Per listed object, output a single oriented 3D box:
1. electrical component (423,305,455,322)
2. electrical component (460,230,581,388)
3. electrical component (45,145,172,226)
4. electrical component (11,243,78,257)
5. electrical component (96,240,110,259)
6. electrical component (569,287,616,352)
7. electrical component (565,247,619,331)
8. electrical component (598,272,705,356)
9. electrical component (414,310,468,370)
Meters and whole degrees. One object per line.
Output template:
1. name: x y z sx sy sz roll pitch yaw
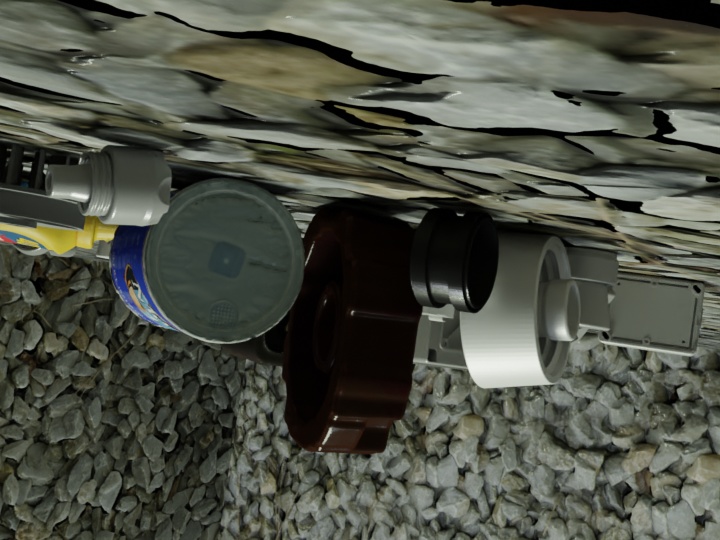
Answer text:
1. electrical component: 0.034 0.011 1.009 0.121 0.063 0.079 5 176 42
2. electrical component: 0.113 0.026 0.719 0.060 0.108 0.108 0 174 25
3. electrical component: -0.136 -0.046 0.577 0.062 0.043 0.043 1 -179 -30
4. electrical component: -0.314 -0.042 1.068 0.078 0.058 0.057 8 180 13
5. electrical component: -0.244 -0.033 1.123 0.055 0.047 0.055 9 177 0
6. electrical component: 0.155 0.023 0.897 0.047 0.083 0.075 11 -146 -38
7. electrical component: 0.162 0.014 0.780 0.045 0.055 0.045 9 177 0
8. electrical component: 0.245 0.037 0.930 0.096 0.061 0.061 8 177 17
9. electrical component: 0.094 0.050 1.151 0.109 0.108 0.056 11 173 -42
